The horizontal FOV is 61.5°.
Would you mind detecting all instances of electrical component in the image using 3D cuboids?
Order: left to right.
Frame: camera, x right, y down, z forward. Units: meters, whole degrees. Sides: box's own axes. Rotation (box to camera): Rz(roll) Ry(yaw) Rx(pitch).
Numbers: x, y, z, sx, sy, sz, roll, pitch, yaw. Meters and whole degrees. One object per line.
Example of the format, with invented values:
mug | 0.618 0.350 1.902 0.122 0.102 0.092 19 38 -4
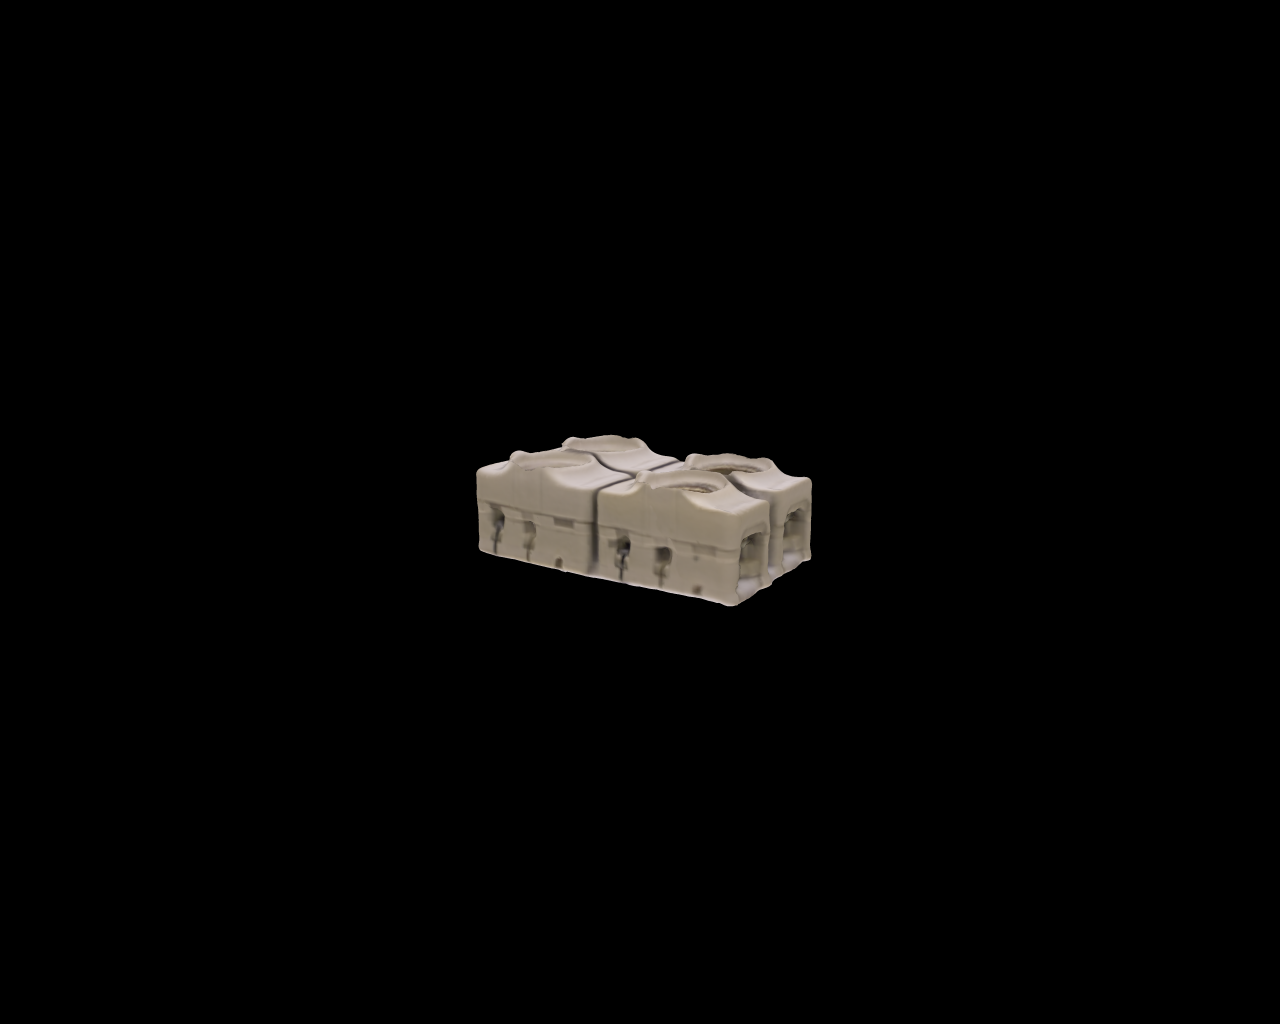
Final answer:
electrical component | 0.001 -0.003 0.650 0.186 0.060 0.105 10 18 33
